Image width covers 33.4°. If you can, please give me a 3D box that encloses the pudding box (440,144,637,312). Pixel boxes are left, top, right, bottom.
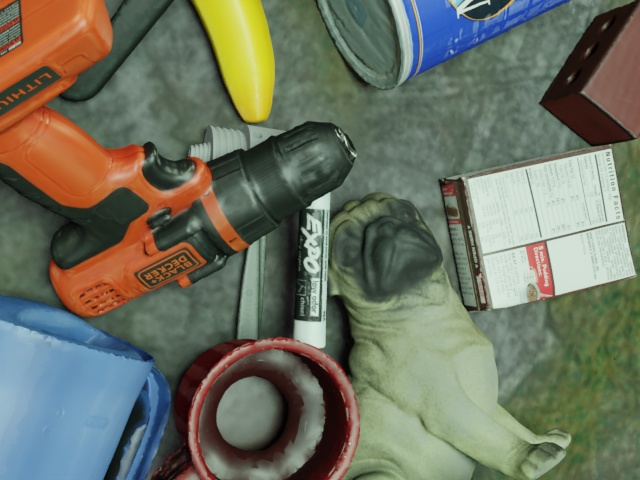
[{"bbox_3d":[0.141,-0.008,0.686,0.113,0.039,0.090,-12,92,-18],"label":"pudding box"}]

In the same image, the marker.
[{"bbox_3d":[-0.004,0.001,0.607,0.020,0.020,0.121,2,93,-17],"label":"marker"}]

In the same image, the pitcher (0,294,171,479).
[{"bbox_3d":[-0.179,0.149,0.550,0.149,0.145,0.243,20,87,-3],"label":"pitcher"}]

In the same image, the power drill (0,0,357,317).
[{"bbox_3d":[-0.093,-0.047,0.535,0.184,0.057,0.187,-28,137,10],"label":"power drill"}]

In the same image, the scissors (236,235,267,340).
[{"bbox_3d":[-0.029,0.091,0.645,0.096,0.016,0.202,22,83,-17],"label":"scissors"}]

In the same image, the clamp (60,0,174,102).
[{"bbox_3d":[-0.080,-0.184,0.573,0.210,0.036,0.164,-22,113,5],"label":"clamp"}]

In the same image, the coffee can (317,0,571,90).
[{"bbox_3d":[0.078,-0.164,0.635,0.140,0.103,0.103,-28,97,-16],"label":"coffee can"}]

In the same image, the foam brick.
[{"bbox_3d":[0.193,-0.108,0.695,0.051,0.053,0.078,37,79,-13],"label":"foam brick"}]

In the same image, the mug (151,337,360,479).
[{"bbox_3d":[-0.044,0.105,0.587,0.117,0.082,0.093,-39,100,-14],"label":"mug"}]

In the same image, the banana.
[{"bbox_3d":[-0.083,-0.159,0.624,0.070,0.037,0.197,-43,100,9],"label":"banana"}]
